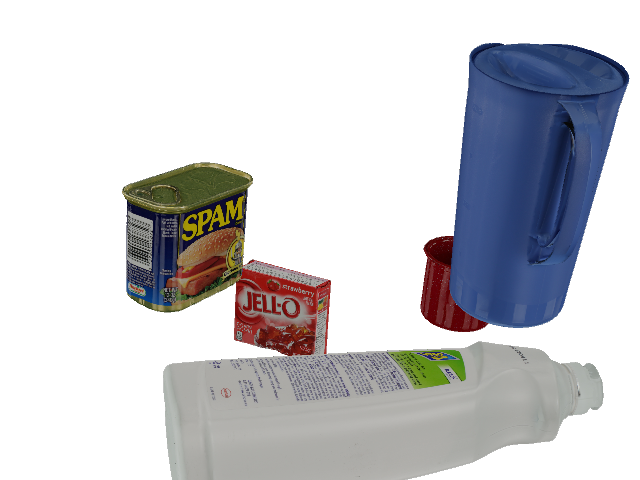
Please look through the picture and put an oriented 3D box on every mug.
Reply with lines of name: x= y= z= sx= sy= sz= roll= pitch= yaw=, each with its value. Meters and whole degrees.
mug: x=0.170 y=0.052 z=1.205 sx=0.117 sy=0.081 sz=0.093 roll=7 pitch=24 yaw=4

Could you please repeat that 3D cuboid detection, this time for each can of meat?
can of meat: x=-0.099 y=-0.003 z=0.792 sx=0.058 sy=0.084 sz=0.101 roll=19 pitch=26 yaw=30

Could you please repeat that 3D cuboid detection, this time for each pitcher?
pitcher: x=0.184 y=-0.042 z=0.939 sx=0.145 sy=0.243 sz=0.149 roll=21 pitch=33 yaw=27

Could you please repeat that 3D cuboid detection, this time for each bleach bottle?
bleach bottle: x=0.041 y=0.099 z=0.601 sx=0.250 sy=0.068 sz=0.102 roll=-4 pitch=20 yaw=-11

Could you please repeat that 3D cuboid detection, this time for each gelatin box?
gelatin box: x=-0.036 y=0.064 z=0.971 sx=0.089 sy=0.073 sz=0.030 roll=14 pitch=21 yaw=28
